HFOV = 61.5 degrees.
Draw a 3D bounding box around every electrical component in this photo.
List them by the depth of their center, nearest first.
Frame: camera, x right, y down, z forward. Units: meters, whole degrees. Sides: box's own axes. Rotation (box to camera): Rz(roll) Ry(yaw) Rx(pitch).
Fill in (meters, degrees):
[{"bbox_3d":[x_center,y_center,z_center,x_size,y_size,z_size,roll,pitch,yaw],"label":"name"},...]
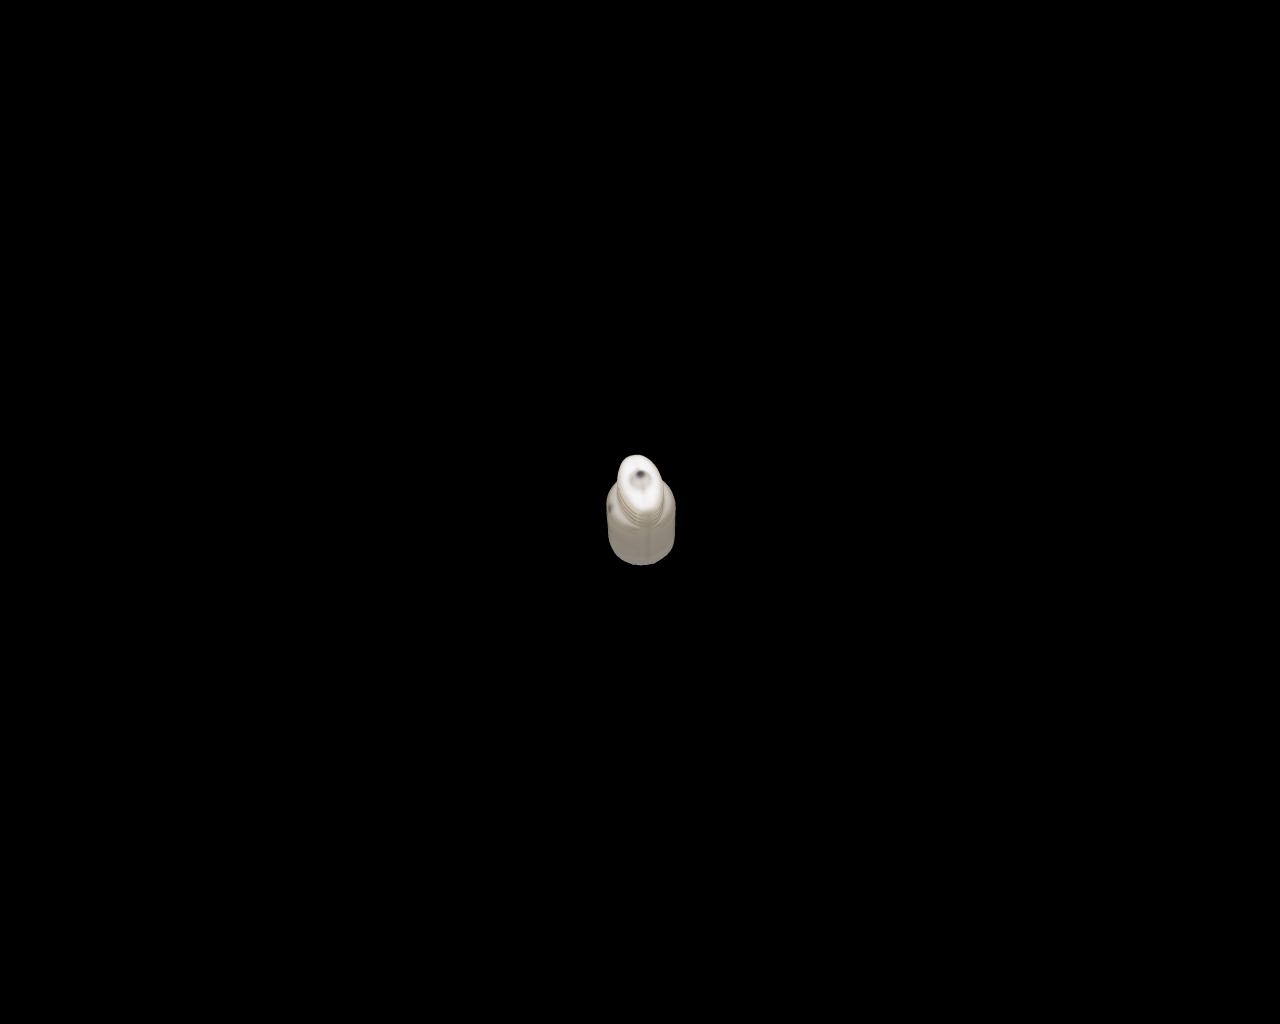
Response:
[{"bbox_3d":[0.001,-0.003,0.650,0.043,0.043,0.080,0,-30,0],"label":"electrical component"}]
